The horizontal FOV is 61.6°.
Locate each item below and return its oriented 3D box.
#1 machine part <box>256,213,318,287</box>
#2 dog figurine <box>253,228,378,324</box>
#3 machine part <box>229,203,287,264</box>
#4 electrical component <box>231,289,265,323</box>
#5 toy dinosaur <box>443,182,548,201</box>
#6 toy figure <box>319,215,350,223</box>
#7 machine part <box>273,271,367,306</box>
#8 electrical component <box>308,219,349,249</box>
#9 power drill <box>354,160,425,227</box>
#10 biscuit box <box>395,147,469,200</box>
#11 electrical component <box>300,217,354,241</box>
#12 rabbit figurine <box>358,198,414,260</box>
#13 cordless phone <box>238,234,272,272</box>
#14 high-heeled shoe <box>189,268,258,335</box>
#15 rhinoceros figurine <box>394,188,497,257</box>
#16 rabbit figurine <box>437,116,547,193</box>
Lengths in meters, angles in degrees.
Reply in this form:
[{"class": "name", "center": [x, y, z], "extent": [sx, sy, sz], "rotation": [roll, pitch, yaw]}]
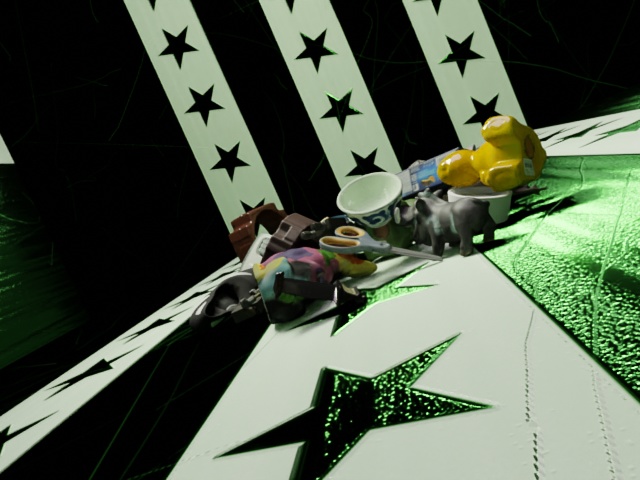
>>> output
[{"class": "machine part", "center": [-0.067, 0.028, 1.086], "extent": [0.179, 0.056, 0.179], "rotation": [-59, -11, -19]}, {"class": "dog figurine", "center": [-0.004, 0.054, 0.938], "extent": [0.219, 0.108, 0.191], "rotation": [-22, 4, -8]}, {"class": "machine part", "center": [-0.155, 0.007, 1.539], "extent": [0.087, 0.201, 0.201], "rotation": [-23, 5, 34]}, {"class": "electrical component", "center": [-0.141, 0.130, 1.095], "extent": [0.078, 0.045, 0.102], "rotation": [-21, 5, 15]}, {"class": "toy dinosaur", "center": [0.345, -0.122, 1.181], "extent": [0.199, 0.105, 0.471], "rotation": [-19, 14, 6]}, {"class": "toy figure", "center": [-0.003, -0.005, 1.192], "extent": [0.154, 0.064, 0.057], "rotation": [-27, -19, -7]}, {"class": "machine part", "center": [-0.002, 0.076, 0.817], "extent": [0.139, 0.039, 0.084], "rotation": [8, 9, -6]}, {"class": "electrical component", "center": [0.027, 0.019, 1.109], "extent": [0.115, 0.058, 0.134], "rotation": [-29, -24, -42]}, {"class": "power drill", "center": [0.154, -0.073, 1.266], "extent": [0.207, 0.086, 0.232], "rotation": [-49, -7, -47]}, {"class": "biscuit box", "center": [0.225, -0.127, 1.112], "extent": [0.063, 0.059, 0.203], "rotation": [0, -14, -43]}, {"class": "electrical component", "center": [0.015, -0.018, 0.971], "extent": [0.094, 0.021, 0.063], "rotation": [-5, -22, -37]}, {"class": "rabbit figurine", "center": [0.173, -0.048, 1.083], "extent": [0.159, 0.121, 0.170], "rotation": [-15, 10, 40]}, {"class": "cordless phone", "center": [-0.132, 0.061, 1.323], "extent": [0.146, 0.089, 0.184], "rotation": [-62, 14, -6]}, {"class": "high-heeled shoe", "center": [-0.186, 0.112, 1.151], "extent": [0.249, 0.086, 0.145], "rotation": [-48, -3, -32]}, {"class": "rhinoceros figurine", "center": [0.193, -0.029, 0.870], "extent": [0.073, 0.112, 0.190], "rotation": [-29, 14, -26]}, {"class": "rabbit figurine", "center": [0.294, -0.142, 0.945], "extent": [0.173, 0.121, 0.162], "rotation": [-14, 2, 42]}]
